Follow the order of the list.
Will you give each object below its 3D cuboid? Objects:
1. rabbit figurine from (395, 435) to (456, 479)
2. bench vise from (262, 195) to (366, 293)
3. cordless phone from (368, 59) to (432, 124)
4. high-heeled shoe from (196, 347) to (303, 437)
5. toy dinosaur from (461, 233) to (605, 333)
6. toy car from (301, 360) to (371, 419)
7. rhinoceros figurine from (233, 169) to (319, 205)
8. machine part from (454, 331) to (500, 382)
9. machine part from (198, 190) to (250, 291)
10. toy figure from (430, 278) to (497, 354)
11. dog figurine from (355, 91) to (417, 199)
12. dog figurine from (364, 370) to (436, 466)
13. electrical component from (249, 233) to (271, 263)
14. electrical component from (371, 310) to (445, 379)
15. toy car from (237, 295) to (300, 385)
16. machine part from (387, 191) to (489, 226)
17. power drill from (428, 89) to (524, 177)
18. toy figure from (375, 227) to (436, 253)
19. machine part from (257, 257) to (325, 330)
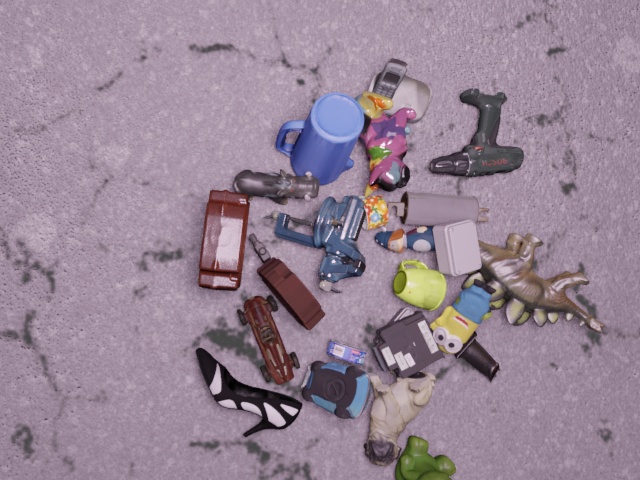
[{"bbox_3d":[0.213,0.506,1.128,0.159,0.170,0.121,-42,89,-10],"label":"rabbit figurine"},{"bbox_3d":[-0.006,-0.005,1.197,0.241,0.129,0.223,16,94,18],"label":"bench vise"},{"bbox_3d":[0.193,-0.350,1.224,0.147,0.184,0.088,17,77,-4],"label":"cordless phone"},{"bbox_3d":[-0.151,0.309,1.155,0.145,0.086,0.248,-31,96,-6],"label":"high-heeled shoe"},{"bbox_3d":[0.438,0.078,1.241,0.472,0.105,0.198,37,85,10],"label":"toy dinosaur"},{"bbox_3d":[0.045,0.325,1.162,0.162,0.102,0.109,6,70,33],"label":"toy car"},{"bbox_3d":[-0.096,-0.125,1.201,0.190,0.112,0.073,6,81,3],"label":"rhinoceros figurine"},{"bbox_3d":[0.359,0.263,1.242,0.084,0.039,0.139,-43,88,-15],"label":"machine part"},{"bbox_3d":[-0.198,0.005,1.127,0.087,0.201,0.201,8,82,-8],"label":"machine part"},{"bbox_3d":[0.320,0.172,1.184,0.082,0.089,0.180,38,99,42],"label":"toy figure"},{"bbox_3d":[0.127,-0.207,1.217,0.192,0.108,0.219,24,70,1],"label":"dog figurine"},{"bbox_3d":[0.180,0.391,1.186,0.172,0.121,0.190,-5,98,-4],"label":"dog figurine"},{"bbox_3d":[-0.129,0.028,1.201,0.021,0.063,0.094,-32,89,-9],"label":"electrical component"},{"bbox_3d":[0.182,0.228,1.156,0.134,0.058,0.115,-23,84,-8],"label":"electrical component"},{"bbox_3d":[-0.113,0.220,1.188,0.089,0.053,0.202,-21,85,-12],"label":"toy car"},{"bbox_3d":[0.277,-0.070,1.252,0.243,0.079,0.079,4,83,-5],"label":"machine part"},{"bbox_3d":[0.373,-0.252,1.285,0.232,0.086,0.207,3,79,-8],"label":"power drill"},{"bbox_3d":[0.202,-0.002,1.225,0.155,0.058,0.064,-3,103,9],"label":"toy figure"},{"bbox_3d":[-0.061,0.112,1.144,0.056,0.179,0.179,-41,89,-10],"label":"machine part"}]
